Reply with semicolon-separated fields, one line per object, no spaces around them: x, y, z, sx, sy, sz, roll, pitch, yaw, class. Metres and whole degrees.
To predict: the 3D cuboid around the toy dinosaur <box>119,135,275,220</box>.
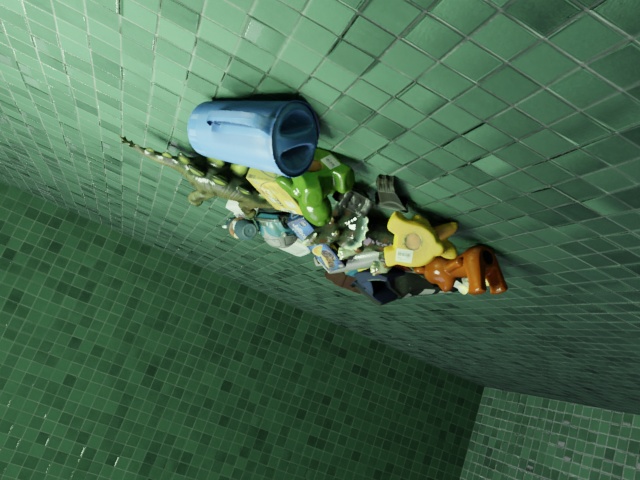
-0.272;-0.159;1.368;0.471;0.105;0.198;15;159;-14;toy dinosaur

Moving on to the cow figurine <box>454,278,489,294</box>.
0.388;0.088;1.414;0.098;0.068;0.167;29;163;-7;cow figurine

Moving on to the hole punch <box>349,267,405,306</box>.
0.164;0.110;1.504;0.116;0.092;0.142;34;-151;30;hole punch

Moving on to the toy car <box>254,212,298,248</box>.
-0.111;-0.029;1.520;0.109;0.102;0.161;9;-172;34;toy car

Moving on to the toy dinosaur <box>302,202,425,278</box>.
0.156;0.005;1.350;0.405;0.131;0.192;17;162;-15;toy dinosaur

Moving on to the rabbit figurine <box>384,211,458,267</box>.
0.229;-0.010;1.216;0.162;0.121;0.173;-1;-173;12;rabbit figurine

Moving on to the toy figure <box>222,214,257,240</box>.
-0.224;-0.034;1.501;0.064;0.057;0.155;-15;-165;-26;toy figure

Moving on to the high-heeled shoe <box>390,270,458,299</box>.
0.298;0.123;1.584;0.145;0.086;0.249;-7;-176;-42;high-heeled shoe

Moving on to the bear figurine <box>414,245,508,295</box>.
0.335;0.088;1.310;0.120;0.132;0.196;5;157;-38;bear figurine

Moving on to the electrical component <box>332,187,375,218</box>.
0.070;-0.096;1.209;0.075;0.047;0.119;28;-166;-15;electrical component

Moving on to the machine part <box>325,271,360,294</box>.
0.098;0.123;1.803;0.179;0.056;0.179;21;-169;-4;machine part

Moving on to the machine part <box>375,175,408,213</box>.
0.149;-0.094;1.150;0.084;0.039;0.138;21;167;19;machine part

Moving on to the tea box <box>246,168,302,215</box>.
-0.090;-0.129;1.283;0.098;0.068;0.169;14;162;24;tea box

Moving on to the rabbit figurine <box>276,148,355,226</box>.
-0.021;-0.101;1.129;0.159;0.121;0.170;39;151;28;rabbit figurine

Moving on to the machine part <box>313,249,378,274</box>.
0.101;0.047;1.514;0.243;0.079;0.079;-11;155;15;machine part

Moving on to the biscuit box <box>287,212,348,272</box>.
-0.003;-0.004;1.408;0.059;0.063;0.202;-20;127;32;biscuit box

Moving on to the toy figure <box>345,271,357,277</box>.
0.084;0.065;1.698;0.180;0.082;0.089;19;-159;-22;toy figure
